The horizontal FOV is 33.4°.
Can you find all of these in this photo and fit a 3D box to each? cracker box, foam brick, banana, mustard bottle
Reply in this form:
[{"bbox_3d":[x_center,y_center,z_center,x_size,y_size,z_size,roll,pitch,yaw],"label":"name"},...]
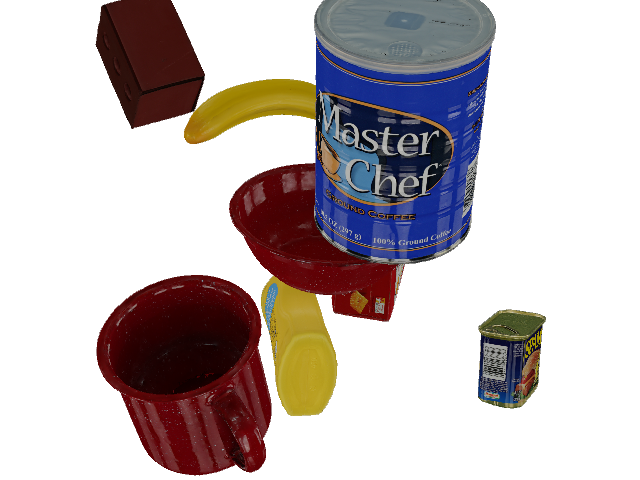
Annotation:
[{"bbox_3d":[0.065,-0.029,1.218,0.072,0.164,0.213,7,23,9],"label":"cracker box"},{"bbox_3d":[-0.125,-0.132,0.775,0.051,0.078,0.053,-18,-17,-23],"label":"foam brick"},{"bbox_3d":[-0.058,-0.136,1.098,0.197,0.037,0.070,-9,48,-30],"label":"banana"},{"bbox_3d":[-0.026,0.085,1.075,0.058,0.096,0.191,-3,28,-9],"label":"mustard bottle"}]

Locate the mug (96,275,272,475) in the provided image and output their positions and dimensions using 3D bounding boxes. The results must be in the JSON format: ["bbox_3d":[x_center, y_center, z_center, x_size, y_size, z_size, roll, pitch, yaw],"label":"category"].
[{"bbox_3d":[-0.066,0.087,0.609,0.093,0.081,0.117,-32,47,-22],"label":"mug"}]

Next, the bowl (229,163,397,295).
[{"bbox_3d":[0.006,-0.003,0.877,0.162,0.055,0.162,3,31,-2],"label":"bowl"}]

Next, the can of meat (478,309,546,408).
[{"bbox_3d":[0.212,0.131,1.190,0.058,0.084,0.101,8,13,25],"label":"can of meat"}]

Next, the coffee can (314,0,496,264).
[{"bbox_3d":[0.047,-0.071,0.645,0.103,0.140,0.103,0,39,0],"label":"coffee can"}]
